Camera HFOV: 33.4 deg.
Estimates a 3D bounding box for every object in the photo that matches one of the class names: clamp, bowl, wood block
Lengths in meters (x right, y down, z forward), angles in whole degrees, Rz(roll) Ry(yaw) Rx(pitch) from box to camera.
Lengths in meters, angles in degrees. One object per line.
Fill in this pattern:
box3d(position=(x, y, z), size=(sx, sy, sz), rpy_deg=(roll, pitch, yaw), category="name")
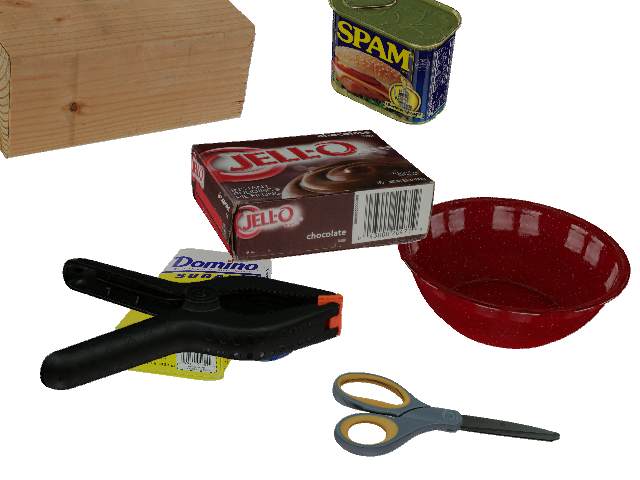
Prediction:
box3d(position=(-0.091, 0.049, 0.755), size=(0.209, 0.036, 0.165), rpy_deg=(-3, 25, -14), category="clamp")
box3d(position=(0.134, 0.029, 0.760), size=(0.162, 0.055, 0.162), rpy_deg=(2, 30, -1), category="bowl")
box3d(position=(-0.166, -0.141, 0.854), size=(0.205, 0.091, 0.090), rpy_deg=(-14, 45, -33), category="wood block")

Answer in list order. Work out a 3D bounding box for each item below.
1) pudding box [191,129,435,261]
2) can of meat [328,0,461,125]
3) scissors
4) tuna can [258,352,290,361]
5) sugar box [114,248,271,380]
box3d(position=(-0.007, -0.028, 0.585), size=(0.113, 0.039, 0.090), rpy_deg=(-5, 26, -20), category="pudding box")
box3d(position=(0.055, -0.148, 0.841), size=(0.102, 0.084, 0.057), rpy_deg=(30, 54, 23), category="can of meat")
box3d(position=(0.099, 0.168, 0.926), size=(0.202, 0.016, 0.096), rpy_deg=(18, 42, 14), category="scissors")
box3d(position=(-0.064, 0.096, 1.195), size=(0.086, 0.034, 0.086), rpy_deg=(1, 35, -1), category="tuna can")
box3d(position=(-0.108, 0.060, 0.948), size=(0.093, 0.048, 0.176), rpy_deg=(6, 25, 9), category="sugar box")
